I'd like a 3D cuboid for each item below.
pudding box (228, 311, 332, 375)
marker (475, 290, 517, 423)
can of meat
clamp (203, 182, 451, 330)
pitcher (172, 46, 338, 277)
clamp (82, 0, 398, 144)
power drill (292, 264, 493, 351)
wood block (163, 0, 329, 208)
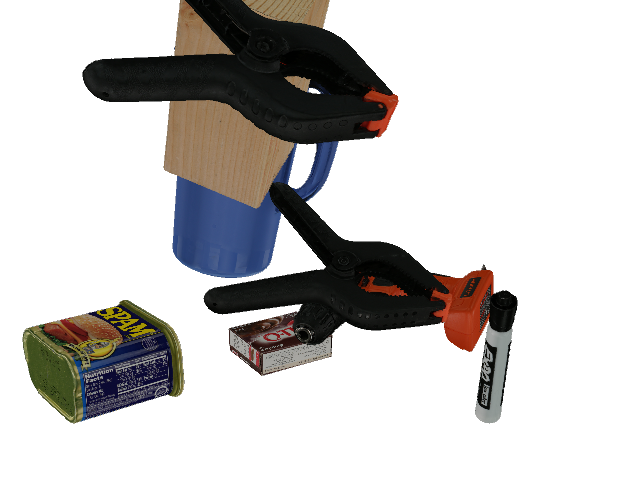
[{"bbox_3d":[-0.054,0.137,1.431,0.113,0.039,0.090,-14,24,-30],"label":"pudding box"},{"bbox_3d":[0.123,0.082,0.748,0.020,0.121,0.020,0,40,0],"label":"marker"},{"bbox_3d":[-0.163,0.089,0.791,0.083,0.057,0.102,-14,21,-33],"label":"can of meat"},{"bbox_3d":[0.010,0.035,0.953,0.210,0.036,0.164,23,50,15],"label":"clamp"},{"bbox_3d":[-0.077,-0.086,1.106,0.144,0.243,0.149,-2,24,-27],"label":"pitcher"},{"bbox_3d":[-0.044,-0.095,0.603,0.171,0.120,0.039,28,-28,7],"label":"clamp"},{"bbox_3d":[0.080,0.067,1.139,0.188,0.057,0.184,9,30,21],"label":"power drill"},{"bbox_3d":[-0.059,-0.134,0.840,0.091,0.090,0.206,23,-38,5],"label":"wood block"}]
